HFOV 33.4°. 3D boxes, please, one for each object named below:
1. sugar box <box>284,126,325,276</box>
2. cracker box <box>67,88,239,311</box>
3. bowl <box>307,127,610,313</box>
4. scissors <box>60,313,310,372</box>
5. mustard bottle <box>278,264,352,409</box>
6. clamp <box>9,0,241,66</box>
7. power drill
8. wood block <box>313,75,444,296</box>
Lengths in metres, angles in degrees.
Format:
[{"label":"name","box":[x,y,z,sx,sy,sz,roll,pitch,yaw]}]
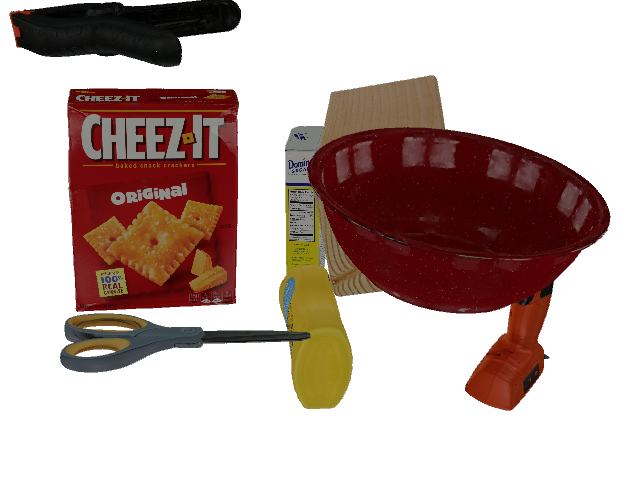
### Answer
[{"label":"sugar box","box":[-0.018,-0.040,1.269,0.048,0.176,0.093,0,23,5]},{"label":"cracker box","box":[-0.164,-0.039,1.060,0.164,0.214,0.072,-1,21,-10]},{"label":"bowl","box":[0.070,-0.007,0.580,0.162,0.055,0.162,6,27,-3]},{"label":"scissors","box":[-0.117,0.084,0.847,0.202,0.016,0.096,5,21,14]},{"label":"mustard bottle","box":[-0.010,0.080,1.088,0.058,0.096,0.191,-2,28,-7]},{"label":"clamp","box":[-0.147,-0.159,0.795,0.172,0.039,0.120,11,23,25]},{"label":"power drill","box":[0.189,0.064,1.005,0.057,0.188,0.184,24,31,23]},{"label":"wood block","box":[0.052,-0.048,0.794,0.091,0.090,0.206,-8,23,7]}]
